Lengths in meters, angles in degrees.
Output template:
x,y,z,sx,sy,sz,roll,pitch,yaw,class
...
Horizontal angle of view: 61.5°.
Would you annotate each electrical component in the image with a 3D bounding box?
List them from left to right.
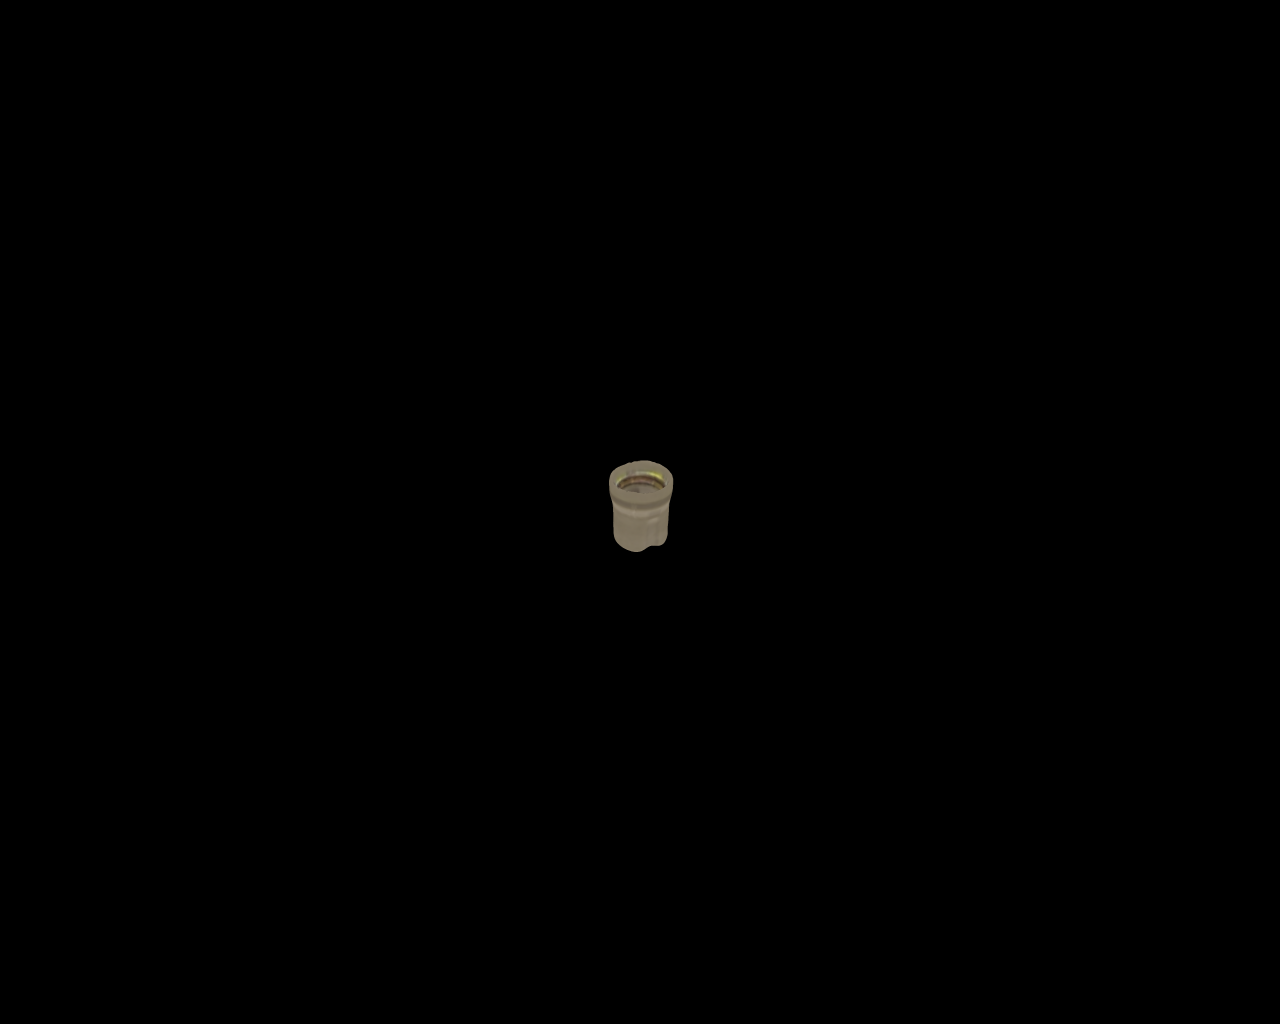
x,y,z,sx,sy,sz,roll,pitch,yaw,class
0.001,-0.003,0.650,0.040,0.046,0.040,0,33,0,electrical component
